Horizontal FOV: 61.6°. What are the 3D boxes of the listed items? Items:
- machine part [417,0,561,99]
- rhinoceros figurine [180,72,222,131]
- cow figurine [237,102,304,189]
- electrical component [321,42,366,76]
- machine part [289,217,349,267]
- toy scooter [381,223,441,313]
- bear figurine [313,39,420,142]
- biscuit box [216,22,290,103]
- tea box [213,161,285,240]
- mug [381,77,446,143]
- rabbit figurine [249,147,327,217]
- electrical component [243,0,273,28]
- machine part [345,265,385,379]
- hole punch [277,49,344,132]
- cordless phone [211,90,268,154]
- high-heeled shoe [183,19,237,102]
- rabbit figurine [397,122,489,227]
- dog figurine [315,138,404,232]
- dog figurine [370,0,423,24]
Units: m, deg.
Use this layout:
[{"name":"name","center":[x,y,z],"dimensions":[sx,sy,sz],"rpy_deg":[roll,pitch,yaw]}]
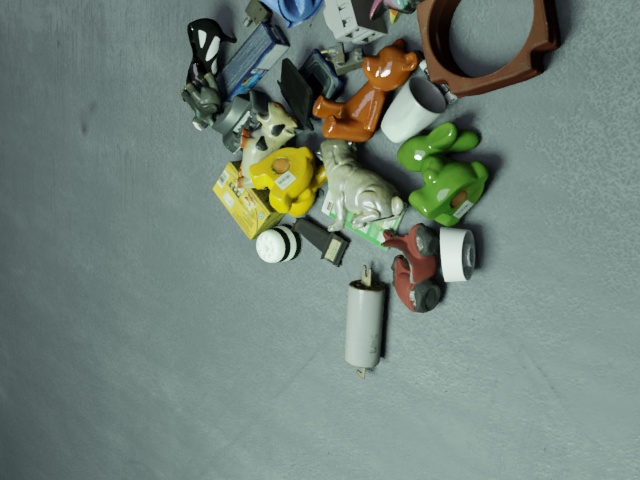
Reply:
[{"name":"machine part","center":[0.270,-0.345,0.868],"dimensions":[0.202,0.087,0.201],"rpy_deg":[-10,92,40]},{"name":"rhinoceros figurine","center":[-0.265,-0.315,1.249],"dimensions":[0.112,0.073,0.190],"rpy_deg":[56,164,-9]},{"name":"cow figurine","center":[-0.109,-0.200,1.156],"dimensions":[0.086,0.127,0.194],"rpy_deg":[-104,23,-59]},{"name":"electrical component","center":[0.048,-0.350,1.035],"dimensions":[0.078,0.102,0.045],"rpy_deg":[-17,92,14]},{"name":"machine part","center":[-0.002,-0.004,1.173],"dimensions":[0.139,0.039,0.084],"rpy_deg":[32,125,23]},{"name":"toy scooter","center":[0.168,0.044,1.025],"dimensions":[0.135,0.075,0.183],"rpy_deg":[28,129,48]},{"name":"bear figurine","center":[0.087,-0.281,0.995],"dimensions":[0.195,0.132,0.120],"rpy_deg":[-62,32,36]},{"name":"biscuit box","center":[-0.158,-0.391,1.203],"dimensions":[0.203,0.059,0.063],"rpy_deg":[-35,79,36]},{"name":"tea box","center":[-0.165,-0.095,1.261],"dimensions":[0.170,0.068,0.098],"rpy_deg":[52,125,16]},{"name":"mug","center":[0.163,-0.230,0.958],"dimensions":[0.081,0.109,0.107],"rpy_deg":[44,136,-4]},{"name":"rabbit figurine","center":[-0.054,-0.120,1.132],"dimensions":[0.122,0.173,0.162],"rpy_deg":[34,73,27]},{"name":"electrical component","center":[-0.134,-0.501,1.187],"dimensions":[0.063,0.021,0.094],"rpy_deg":[52,124,17]},{"name":"machine part","center":[0.092,0.172,1.110],"dimensions":[0.079,0.079,0.243],"rpy_deg":[12,105,35]},{"name":"hole punch","center":[-0.021,-0.315,1.108],"dimensions":[0.142,0.092,0.115],"rpy_deg":[53,157,14]},{"name":"cordless phone","center":[-0.143,-0.232,1.225],"dimensions":[0.184,0.089,0.146],"rpy_deg":[51,124,4]},{"name":"high-heeled shoe","center":[-0.294,-0.407,1.250],"dimensions":[0.248,0.145,0.086],"rpy_deg":[-42,73,33]},{"name":"rabbit figurine","center":[0.202,-0.133,0.946],"dimensions":[0.159,0.121,0.170],"rpy_deg":[-55,52,27]},{"name":"dog figurine","center":[0.077,-0.123,1.025],"dimensions":[0.172,0.121,0.190],"rpy_deg":[-12,86,33]},{"name":"dog figurine","center":[0.124,-0.498,0.939],"dimensions":[0.192,0.108,0.219],"rpy_deg":[32,119,28]}]
